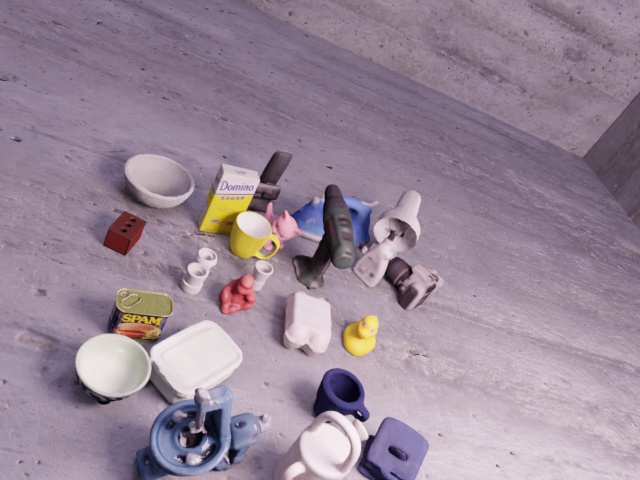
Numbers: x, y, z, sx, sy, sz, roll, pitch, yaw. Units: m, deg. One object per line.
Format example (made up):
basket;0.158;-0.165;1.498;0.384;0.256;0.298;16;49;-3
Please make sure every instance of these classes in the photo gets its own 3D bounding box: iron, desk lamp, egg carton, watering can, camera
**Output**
iron;0.036;-0.071;1.569;0.259;0.141;0.118;8;40;-31
desk lamp;0.202;-0.028;1.581;0.118;0.213;0.203;30;33;-2
egg carton;-0.029;0.182;1.258;0.107;0.069;0.150;20;35;-17
watering can;0.008;0.353;0.954;0.101;0.194;0.173;36;34;7
camera;0.251;0.100;1.556;0.136;0.100;0.144;46;36;20

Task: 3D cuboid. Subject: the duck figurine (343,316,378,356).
duck figurine;0.105;0.207;1.316;0.077;0.086;0.105;36;34;8

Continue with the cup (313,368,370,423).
cup;0.038;0.320;1.109;0.117;0.095;0.092;44;35;18

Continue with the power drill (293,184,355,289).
power drill;0.013;0.005;1.393;0.076;0.208;0.229;11;38;-27

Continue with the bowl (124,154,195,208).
bowl;-0.390;-0.128;1.367;0.168;0.074;0.167;21;35;-15

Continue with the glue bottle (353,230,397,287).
glue bottle;0.154;0.041;1.490;0.078;0.173;0.037;47;36;22

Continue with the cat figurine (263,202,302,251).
cat figurine;-0.105;-0.038;1.437;0.067;0.117;0.127;-6;49;-43

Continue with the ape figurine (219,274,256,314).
ape figurine;-0.169;0.109;1.220;0.078;0.092;0.076;25;34;-9

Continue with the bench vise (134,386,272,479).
bench vise;-0.166;0.279;0.889;0.121;0.219;0.208;46;36;21

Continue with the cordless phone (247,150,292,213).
cordless phone;-0.161;-0.171;1.503;0.148;0.185;0.094;2;43;-36

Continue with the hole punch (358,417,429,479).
hole punch;0.142;0.409;1.081;0.108;0.091;0.101;32;33;1
